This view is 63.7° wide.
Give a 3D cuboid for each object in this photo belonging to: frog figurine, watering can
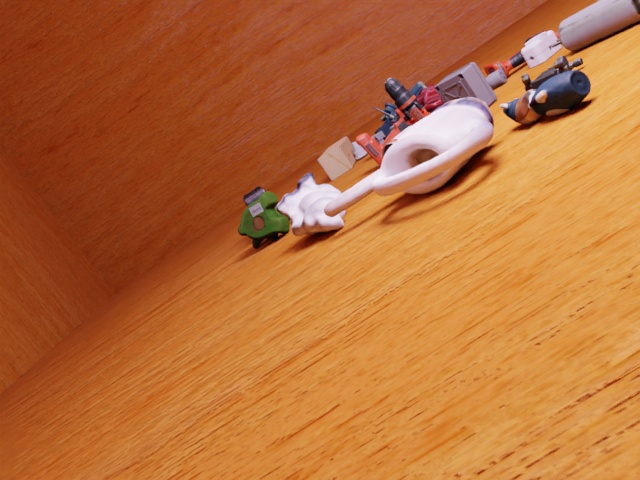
[{"bbox_3d":[0.003,-0.054,1.075,0.139,0.120,0.161,-31,44,-28],"label":"frog figurine"},{"bbox_3d":[0.158,-0.136,0.885,0.228,0.103,0.344,-41,14,-35],"label":"watering can"}]
